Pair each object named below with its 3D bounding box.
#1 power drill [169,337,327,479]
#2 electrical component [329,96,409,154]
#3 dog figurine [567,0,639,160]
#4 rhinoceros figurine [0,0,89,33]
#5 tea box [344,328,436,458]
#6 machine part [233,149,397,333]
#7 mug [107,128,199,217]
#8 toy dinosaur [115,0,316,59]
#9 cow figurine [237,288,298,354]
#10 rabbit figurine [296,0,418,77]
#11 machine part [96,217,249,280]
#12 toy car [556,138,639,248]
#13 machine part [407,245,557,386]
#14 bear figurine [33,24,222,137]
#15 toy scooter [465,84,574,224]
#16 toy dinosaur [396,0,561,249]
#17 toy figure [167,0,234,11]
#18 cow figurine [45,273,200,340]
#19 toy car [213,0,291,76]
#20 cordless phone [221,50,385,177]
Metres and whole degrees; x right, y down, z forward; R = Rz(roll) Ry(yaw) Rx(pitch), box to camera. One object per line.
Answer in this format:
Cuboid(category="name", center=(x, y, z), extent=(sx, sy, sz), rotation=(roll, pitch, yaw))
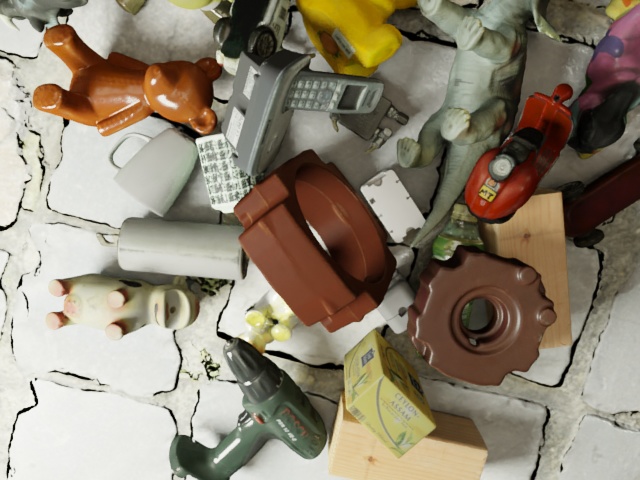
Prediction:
Cuboid(category="power drill", center=(-0.116, 0.259, 0.766), extent=(0.207, 0.086, 0.231), rotation=(-41, 115, 5))
Cuboid(category="electrical component", center=(0.061, -0.166, 0.729), extent=(0.102, 0.045, 0.078), rotation=(38, 99, -5))
Cuboid(category="dog figurine", center=(0.383, -0.212, 0.696), extent=(0.108, 0.191, 0.219), rotation=(26, 133, -7))
Cuboid(category="rhinoceros figurine", center=(-0.344, -0.311, 0.656), extent=(0.073, 0.191, 0.112), rotation=(-57, 135, -27))
Cuboid(category="tea box", center=(0.088, 0.198, 0.724), extent=(0.068, 0.170, 0.098), rotation=(-44, 98, 7))
Cuboid(category="machine part", center=(-0.001, -0.002, 0.674), extent=(0.087, 0.201, 0.201), rotation=(-36, 98, 27))
Cuboid(category="mug", center=(-0.223, -0.104, 0.730), extent=(0.109, 0.081, 0.107), rotation=(40, 86, 0))
Cuboid(category="toy dinosaur", center=(-0.200, -0.384, 0.670), extent=(0.198, 0.105, 0.471), rotation=(-39, 108, 2))
Cuboid(category="cow figurine", center=(-0.059, 0.093, 0.757), extent=(0.068, 0.098, 0.167), rotation=(39, 116, -11))
Cuboid(category="rabbit figurine", center=(0.063, -0.307, 0.688), extent=(0.173, 0.122, 0.162), rotation=(-39, 87, -8))
Cuboid(category="machine part", center=(-0.185, 0.012, 0.745), extent=(0.243, 0.079, 0.079), rotation=(4, 99, 0))
Cuboid(category="toy car", center=(0.406, -0.070, 0.733), extent=(0.202, 0.053, 0.089), rotation=(-32, 100, -7))
Cuboid(category="machine part", center=(0.198, 0.095, 0.670), extent=(0.179, 0.056, 0.179), rotation=(0, 99, -1))
Cuboid(category="bear figurine", center=(-0.232, -0.194, 0.676), extent=(0.196, 0.132, 0.120), rotation=(3, 79, 17))
Cuboid(category="toy scooter", center=(0.243, -0.107, 0.633), extent=(0.075, 0.135, 0.184), rotation=(39, 68, 20))
Cuboid(category="toy dinosaur", center=(0.208, -0.190, 0.685), extent=(0.192, 0.131, 0.404), rotation=(-6, 119, -34))
Cuboid(category="toy figure", center=(-0.130, -0.349, 0.604), extent=(0.082, 0.089, 0.180), rotation=(30, 100, 33))
Cuboid(category="cow figurine", center=(-0.258, 0.089, 0.747), extent=(0.195, 0.127, 0.085), rotation=(5, 99, 14))
Cuboid(category="toy car", center=(-0.066, -0.293, 0.647), extent=(0.074, 0.056, 0.201), rotation=(26, 98, 27))
Cuboid(category="cordless phone", center=(-0.016, -0.153, 0.661), extent=(0.184, 0.089, 0.146), rotation=(-4, 134, -33))
